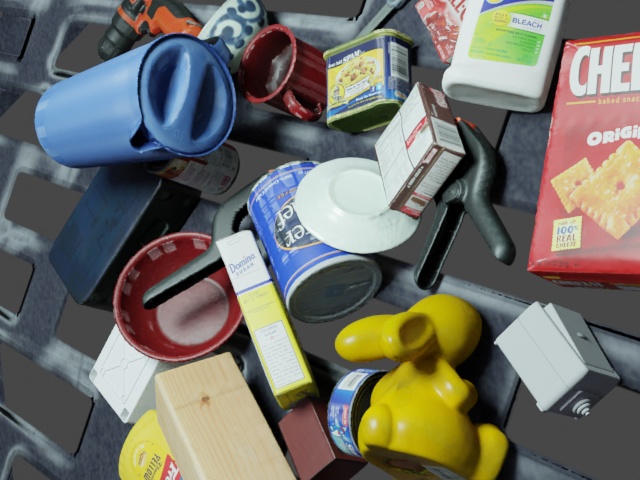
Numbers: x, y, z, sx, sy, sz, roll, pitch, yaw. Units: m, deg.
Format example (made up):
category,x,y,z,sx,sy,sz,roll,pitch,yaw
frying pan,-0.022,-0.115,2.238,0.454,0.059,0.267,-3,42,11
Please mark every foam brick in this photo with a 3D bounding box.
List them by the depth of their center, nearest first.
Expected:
category,x,y,z,sx,sy,sz,roll,pitch,yaw
foam brick,0.002,0.205,1.075,0.051,0.052,0.078,-45,50,25

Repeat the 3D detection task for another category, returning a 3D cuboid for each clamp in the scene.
category,x,y,z,sx,sy,sz,roll,pitch,yaw
clamp,0.133,-0.034,1.039,0.120,0.039,0.171,-26,52,37
clamp,-0.100,0.015,1.207,0.165,0.036,0.210,13,71,14

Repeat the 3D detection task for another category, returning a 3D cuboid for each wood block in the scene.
category,x,y,z,sx,sy,sz,roll,pitch,yaw
wood block,-0.095,0.229,1.112,0.090,0.090,0.206,95,152,-44

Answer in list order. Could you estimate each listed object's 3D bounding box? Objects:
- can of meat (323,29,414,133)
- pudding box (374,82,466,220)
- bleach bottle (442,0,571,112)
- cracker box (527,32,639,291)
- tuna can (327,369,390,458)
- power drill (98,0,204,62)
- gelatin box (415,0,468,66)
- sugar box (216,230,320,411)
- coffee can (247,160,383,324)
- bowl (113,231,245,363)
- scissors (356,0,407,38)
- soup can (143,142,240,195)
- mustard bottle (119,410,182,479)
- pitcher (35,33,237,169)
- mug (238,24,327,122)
category,x,y,z,sx,sy,sz,roll,pitch,yaw
can of meat,0.053,-0.168,1.149,0.102,0.057,0.084,-15,69,41
pudding box,0.097,-0.090,1.060,0.090,0.039,0.113,-57,23,32
bleach bottle,0.192,-0.254,1.021,0.102,0.068,0.251,12,82,9
cracker box,0.272,-0.066,0.890,0.164,0.072,0.213,2,77,44
tuna can,0.047,0.166,1.021,0.034,0.086,0.086,0,76,46
power drill,-0.226,-0.279,1.456,0.185,0.057,0.188,-49,48,20
gelatin box,0.145,-0.232,1.099,0.073,0.030,0.089,-39,53,28
sugar box,-0.053,0.084,1.106,0.048,0.093,0.176,-20,71,-2
coffee can,-0.007,0.001,1.116,0.103,0.102,0.140,-44,50,25
bowl,-0.155,0.073,1.241,0.162,0.055,0.162,-4,65,8
scissors,0.099,-0.262,1.164,0.202,0.016,0.096,-57,46,14
soup can,-0.155,-0.099,1.294,0.069,0.102,0.068,-17,65,39
mustard bottle,-0.153,0.277,1.198,0.192,0.058,0.096,33,99,45
pitcher,-0.213,-0.154,1.217,0.243,0.148,0.145,-5,87,46
mug,-0.029,-0.179,1.214,0.093,0.081,0.117,-44,50,25
